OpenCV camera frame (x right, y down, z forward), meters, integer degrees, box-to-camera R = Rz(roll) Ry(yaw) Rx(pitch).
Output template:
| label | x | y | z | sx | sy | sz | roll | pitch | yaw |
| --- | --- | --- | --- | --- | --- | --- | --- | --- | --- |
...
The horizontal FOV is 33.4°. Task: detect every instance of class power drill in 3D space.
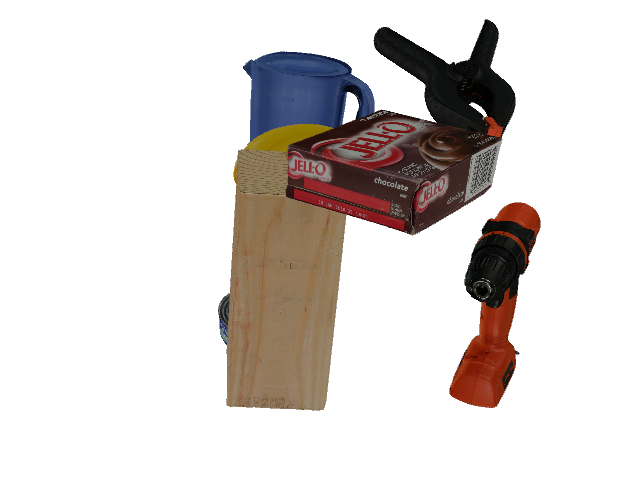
| label | x | y | z | sx | sy | sz | roll | pitch | yaw |
| --- | --- | --- | --- | --- | --- | --- | --- | --- | --- |
| power drill | 0.174 | 0.071 | 1.076 | 0.057 | 0.188 | 0.184 | 16 | 28 | 18 |

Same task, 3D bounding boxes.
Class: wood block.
| label | x | y | z | sx | sy | sz | roll | pitch | yaw |
| --- | --- | --- | --- | --- | --- | --- | --- | --- | --- |
| wood block | -0.032 | 0.035 | 0.921 | 0.090 | 0.206 | 0.091 | 3 | 27 | -5 |

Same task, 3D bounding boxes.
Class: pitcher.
| label | x | y | z | sx | sy | sz | roll | pitch | yaw |
| --- | --- | --- | --- | --- | --- | --- | --- | --- | --- |
| pitcher | -0.026 | -0.123 | 1.430 | 0.144 | 0.243 | 0.149 | -4 | 24 | -22 |

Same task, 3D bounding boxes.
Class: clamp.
| label | x | y | z | sx | sy | sz | roll | pitch | yaw |
| --- | --- | --- | --- | --- | --- | --- | --- | --- | --- |
| clamp | 0.114 | -0.143 | 0.951 | 0.120 | 0.039 | 0.171 | -5 | 44 | -3 |

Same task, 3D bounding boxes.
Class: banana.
| label | x | y | z | sx | sy | sz | roll | pitch | yaw |
| --- | --- | --- | --- | --- | --- | --- | --- | --- | --- |
| banana | -0.021 | -0.089 | 1.091 | 0.197 | 0.037 | 0.070 | -7 | 49 | -44 |

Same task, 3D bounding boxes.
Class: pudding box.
| label | x | y | z | sx | sy | sz | roll | pitch | yaw |
| --- | --- | --- | --- | --- | --- | --- | --- | --- | --- |
| pudding box | 0.046 | -0.045 | 0.651 | 0.090 | 0.039 | 0.113 | 19 | 25 | 29 |

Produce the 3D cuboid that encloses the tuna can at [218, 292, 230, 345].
| label | x | y | z | sx | sy | sz | roll | pitch | yaw |
| --- | --- | --- | --- | --- | --- | --- | --- | --- | --- |
| tuna can | -0.071 | 0.089 | 1.192 | 0.086 | 0.034 | 0.086 | 1 | 36 | -1 |
